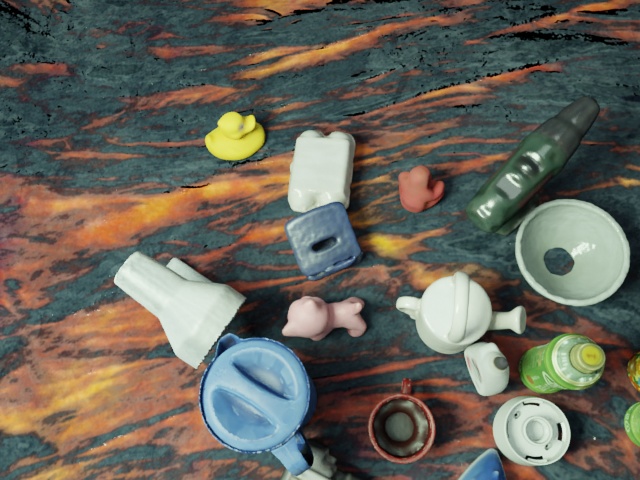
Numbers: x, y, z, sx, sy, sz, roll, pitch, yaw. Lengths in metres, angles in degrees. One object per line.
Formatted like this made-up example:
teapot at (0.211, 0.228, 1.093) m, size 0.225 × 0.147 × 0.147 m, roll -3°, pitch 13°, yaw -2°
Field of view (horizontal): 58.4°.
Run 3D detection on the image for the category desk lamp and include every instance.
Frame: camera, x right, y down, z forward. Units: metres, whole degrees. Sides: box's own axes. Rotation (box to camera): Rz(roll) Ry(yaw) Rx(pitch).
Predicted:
desk lamp at (-0.201, 0.096, 0.845) m, size 0.203 × 0.214 × 0.118 m, roll 32°, pitch 79°, yaw 14°

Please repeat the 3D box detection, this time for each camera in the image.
camera at (0.006, 0.371, 0.803) m, size 0.136 × 0.101 × 0.143 m, roll 21°, pitch 76°, yaw 11°

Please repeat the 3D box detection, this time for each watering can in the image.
watering can at (0.200, 0.101, 0.818) m, size 0.173 × 0.194 × 0.101 m, roll -12°, pitch 72°, yaw 2°

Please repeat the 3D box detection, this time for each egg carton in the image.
egg carton at (0.003, -0.114, 0.966) m, size 0.107 × 0.069 × 0.150 m, roll 4°, pitch 74°, yaw 7°

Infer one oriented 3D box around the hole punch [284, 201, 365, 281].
hole punch at (0.008, 0.003, 0.918) m, size 0.108 × 0.091 × 0.101 m, roll -23°, pitch 72°, yaw -2°

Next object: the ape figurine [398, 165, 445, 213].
ape figurine at (0.162, -0.090, 0.932) m, size 0.077 × 0.092 × 0.076 m, roll 37°, pitch 80°, yaw 15°

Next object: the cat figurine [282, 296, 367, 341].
cat figurine at (0.006, 0.114, 0.871) m, size 0.127 × 0.118 × 0.067 m, roll -10°, pitch 72°, yaw 2°

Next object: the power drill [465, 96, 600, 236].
power drill at (0.305, -0.091, 0.858) m, size 0.075 × 0.208 × 0.230 m, roll 43°, pitch 81°, yaw 16°

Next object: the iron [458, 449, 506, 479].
iron at (0.207, 0.407, 0.752) m, size 0.118 × 0.141 × 0.258 m, roll 16°, pitch 75°, yaw 10°

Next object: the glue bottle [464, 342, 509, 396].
glue bottle at (0.239, 0.177, 0.802) m, size 0.037 × 0.173 × 0.078 m, roll -21°, pitch 72°, yaw -1°

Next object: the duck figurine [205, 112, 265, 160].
duck figurine at (-0.152, -0.188, 0.993) m, size 0.104 × 0.086 × 0.077 m, roll -14°, pitch 72°, yaw 1°

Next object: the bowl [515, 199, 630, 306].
bowl at (0.380, 0.026, 0.886) m, size 0.167 × 0.075 × 0.167 m, roll -1°, pitch 73°, yaw 5°
